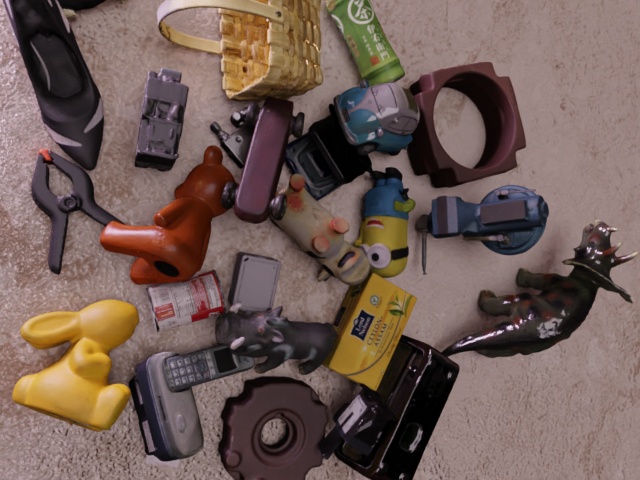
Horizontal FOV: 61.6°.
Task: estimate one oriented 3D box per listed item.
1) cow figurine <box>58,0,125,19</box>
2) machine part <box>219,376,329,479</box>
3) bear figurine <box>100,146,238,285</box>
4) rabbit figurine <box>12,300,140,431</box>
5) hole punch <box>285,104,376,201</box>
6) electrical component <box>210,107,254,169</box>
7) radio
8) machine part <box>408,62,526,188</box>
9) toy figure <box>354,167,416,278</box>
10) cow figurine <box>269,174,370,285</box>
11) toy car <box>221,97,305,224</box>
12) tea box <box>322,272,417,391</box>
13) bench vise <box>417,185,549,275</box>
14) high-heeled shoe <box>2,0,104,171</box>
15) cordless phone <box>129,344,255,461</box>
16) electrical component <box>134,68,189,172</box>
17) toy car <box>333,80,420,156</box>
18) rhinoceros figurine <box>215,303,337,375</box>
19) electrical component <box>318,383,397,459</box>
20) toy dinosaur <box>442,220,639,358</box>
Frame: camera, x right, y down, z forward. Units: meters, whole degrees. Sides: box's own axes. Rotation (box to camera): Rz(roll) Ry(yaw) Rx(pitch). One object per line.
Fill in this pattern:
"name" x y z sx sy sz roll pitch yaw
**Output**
"cow figurine" -0.328 -0.365 0.760 0.167 0.068 0.098 -9 96 -17
"machine part" -0.069 0.298 0.832 0.179 0.056 0.179 1 86 -22
"bear figurine" -0.202 -0.038 0.779 0.132 0.120 0.196 1 54 19
"rabbit figurine" -0.320 0.156 0.731 0.162 0.122 0.173 26 65 -8
"hole punch" 0.012 -0.135 0.876 0.142 0.092 0.116 56 40 -3
"electrical component" -0.112 -0.159 0.843 0.078 0.045 0.102 -38 100 -19
"radio" 0.124 0.273 0.865 0.073 0.131 0.229 32 77 -19
"machine part" 0.254 -0.203 0.961 0.201 0.087 0.201 -16 92 -21
"toy figure" 0.114 -0.027 0.904 0.089 0.082 0.180 10 81 -21
"cow figurine" -0.002 -0.003 0.848 0.195 0.127 0.085 44 75 2
"toy car" -0.079 -0.117 0.785 0.089 0.053 0.202 10 69 3
"tea box" 0.077 0.147 0.887 0.098 0.068 0.169 29 79 -18
"bench vise" 0.297 -0.025 0.940 0.240 0.224 0.129 10 65 -52
"high-heeled shoe" -0.344 -0.220 0.706 0.086 0.145 0.248 -23 94 -19
"cordless phone" -0.170 0.225 0.782 0.184 0.089 0.146 -9 72 -37
"electrical component" -0.226 -0.171 0.764 0.058 0.115 0.134 9 86 -22
"toy car" 0.108 -0.200 0.871 0.161 0.103 0.109 2 67 -43
"rhinoceros figurine" -0.066 0.148 0.802 0.190 0.112 0.073 13 54 -26
"electrical component" 0.054 0.287 0.817 0.047 0.075 0.119 37 89 -22
"toy dinosaur" 0.393 0.126 0.942 0.405 0.192 0.131 -35 98 -20
